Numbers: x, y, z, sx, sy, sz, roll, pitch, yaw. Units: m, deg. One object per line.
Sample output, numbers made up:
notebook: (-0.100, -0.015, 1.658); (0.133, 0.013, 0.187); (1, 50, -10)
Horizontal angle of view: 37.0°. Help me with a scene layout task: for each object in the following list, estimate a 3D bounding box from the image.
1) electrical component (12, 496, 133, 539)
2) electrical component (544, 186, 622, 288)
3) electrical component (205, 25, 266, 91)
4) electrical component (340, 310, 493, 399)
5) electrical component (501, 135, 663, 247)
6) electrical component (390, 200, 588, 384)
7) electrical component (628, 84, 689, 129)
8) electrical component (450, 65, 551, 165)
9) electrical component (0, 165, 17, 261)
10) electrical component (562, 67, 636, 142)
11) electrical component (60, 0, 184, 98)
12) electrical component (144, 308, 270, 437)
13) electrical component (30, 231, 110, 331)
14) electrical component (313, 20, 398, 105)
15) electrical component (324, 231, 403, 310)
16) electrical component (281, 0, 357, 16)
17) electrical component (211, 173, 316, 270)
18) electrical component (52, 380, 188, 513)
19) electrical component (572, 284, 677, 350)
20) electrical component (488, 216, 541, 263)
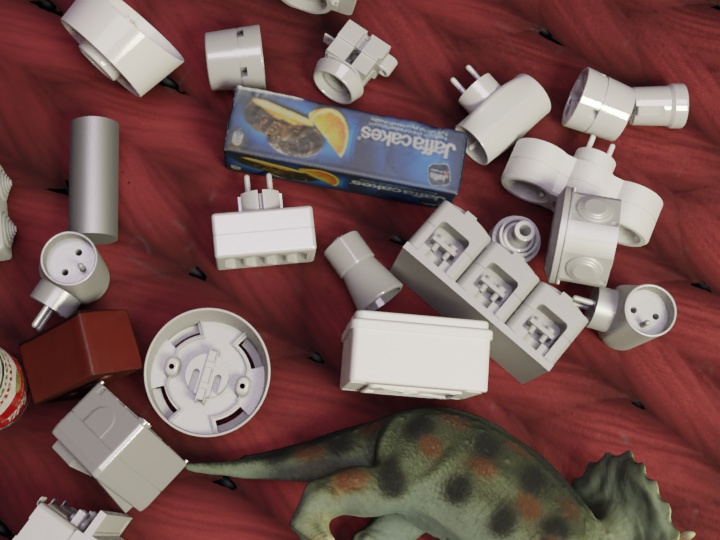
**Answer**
electrical component: (-0.214, 0.206, 0.796); (0.063, 0.121, 0.078); (34, 77, 5)
electrical component: (0.181, -0.026, 0.876); (0.051, 0.080, 0.080); (10, 76, 8)
electrical component: (-0.108, -0.182, 0.930); (0.047, 0.055, 0.055); (-6, 78, -3)
electrical component: (0.041, 0.070, 0.859); (0.109, 0.108, 0.056); (5, 80, -4)
electrical component: (0.199, -0.082, 0.936); (0.138, 0.052, 0.073); (25, 76, 0)
electrical component: (0.106, 0.017, 0.886); (0.150, 0.089, 0.061); (41, 77, 4)
electrical component: (0.267, -0.147, 0.965); (0.046, 0.040, 0.040); (0, 77, 0)
electrical component: (0.113, -0.145, 0.947); (0.077, 0.044, 0.079); (-40, 84, -12)
electrical component: (-0.335, -0.047, 0.880); (0.100, 0.048, 0.099); (-8, 78, -7)
electrical component: (0.212, -0.145, 0.952); (0.047, 0.055, 0.055); (21, 76, -4)
electrical component: (-0.200, -0.195, 0.904); (0.099, 0.099, 0.064); (42, 83, 5)
electrical component: (-0.122, 0.084, 0.862); (0.099, 0.064, 0.099); (1, 77, -5)
electrical component: (-0.237, 0.014, 0.860); (0.043, 0.077, 0.079); (31, 76, 1)
electrical component: (-0.009, -0.179, 0.943); (0.066, 0.048, 0.055); (34, 69, 2)
electrical component: (0.000, 0.000, 0.906); (0.044, 0.044, 0.065); (-33, 77, -11)
electrical component: (-0.085, -0.289, 0.929); (0.186, 0.105, 0.060); (18, 77, -1)
electrical component: (-0.083, -0.045, 0.904); (0.083, 0.047, 0.075); (-5, 78, -7)
electrical component: (-0.184, 0.142, 0.832); (0.062, 0.096, 0.061); (35, 75, 33)
electrical component: (0.213, 0.035, 0.899); (0.079, 0.077, 0.044); (16, 77, -1)
electrical component: (0.133, -0.026, 0.912); (0.043, 0.062, 0.043); (1, 77, -5)
